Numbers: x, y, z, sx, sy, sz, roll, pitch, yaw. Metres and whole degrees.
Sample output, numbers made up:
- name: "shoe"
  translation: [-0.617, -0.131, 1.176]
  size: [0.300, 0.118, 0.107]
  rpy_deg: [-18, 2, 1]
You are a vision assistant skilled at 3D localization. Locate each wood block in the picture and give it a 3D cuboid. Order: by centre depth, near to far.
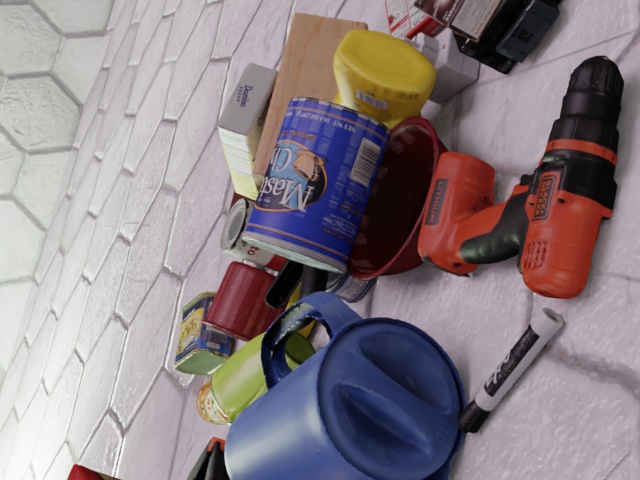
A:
- name: "wood block"
  translation: [-0.006, -0.143, 1.223]
  size: [0.091, 0.090, 0.206]
  rpy_deg: [73, -151, -69]

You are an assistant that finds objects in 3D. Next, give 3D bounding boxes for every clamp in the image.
- name: "clamp"
  translation: [-0.007, 0.001, 1.109]
  size: [0.120, 0.039, 0.171]
  rpy_deg: [-10, 56, 59]
- name: "clamp"
  translation: [-0.144, 0.333, 1.225]
  size: [0.210, 0.036, 0.165]
  rpy_deg: [-67, 22, 2]

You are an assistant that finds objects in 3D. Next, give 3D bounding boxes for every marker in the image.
- name: "marker"
  translation: [0.140, 0.101, 0.799]
  size: [0.121, 0.020, 0.020]
  rpy_deg: [-57, 25, 26]

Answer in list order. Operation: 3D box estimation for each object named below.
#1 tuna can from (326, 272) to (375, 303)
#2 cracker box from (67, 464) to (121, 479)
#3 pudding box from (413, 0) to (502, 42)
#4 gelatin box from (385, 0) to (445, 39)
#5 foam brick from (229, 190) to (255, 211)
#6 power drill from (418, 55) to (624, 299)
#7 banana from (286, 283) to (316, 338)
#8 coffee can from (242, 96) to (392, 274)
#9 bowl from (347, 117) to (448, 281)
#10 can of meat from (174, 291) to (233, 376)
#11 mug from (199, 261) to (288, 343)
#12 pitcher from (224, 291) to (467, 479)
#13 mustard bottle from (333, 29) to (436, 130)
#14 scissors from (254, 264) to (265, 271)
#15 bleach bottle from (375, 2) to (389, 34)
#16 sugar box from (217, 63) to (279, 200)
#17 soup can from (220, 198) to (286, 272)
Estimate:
- name: "tuna can"
  translation: [0.031, 0.020, 1.105]
  size: [0.086, 0.033, 0.086]
  rpy_deg: [-49, 29, 40]
- name: "cracker box"
  translation: [-0.132, 0.290, 1.000]
  size: [0.164, 0.213, 0.072]
  rpy_deg: [13, 80, 68]
- name: "pudding box"
  translation: [0.136, -0.238, 0.931]
  size: [0.113, 0.039, 0.090]
  rpy_deg: [-63, 23, 15]
- name: "gelatin box"
  translation: [0.099, -0.243, 1.070]
  size: [0.073, 0.030, 0.089]
  rpy_deg: [-33, 59, 52]
- name: "foam brick"
  translation: [-0.077, -0.054, 1.397]
  size: [0.078, 0.053, 0.051]
  rpy_deg: [-29, 45, 56]
- name: "power drill"
  translation: [0.156, -0.044, 0.837]
  size: [0.188, 0.057, 0.184]
  rpy_deg: [-9, 62, 65]
- name: "banana"
  translation: [-0.015, 0.064, 1.174]
  size: [0.069, 0.037, 0.198]
  rpy_deg: [164, 128, -86]
- name: "coffee can"
  translation: [-0.003, -0.050, 1.001]
  size: [0.103, 0.102, 0.140]
  rpy_deg: [6, 76, 67]
- name: "bowl"
  translation: [0.084, -0.030, 0.997]
  size: [0.162, 0.055, 0.162]
  rpy_deg: [-49, 29, 40]
- name: "can of meat"
  translation: [-0.149, 0.125, 1.399]
  size: [0.102, 0.057, 0.084]
  rpy_deg: [-37, 40, 54]
- name: "mug"
  translation: [-0.083, 0.078, 1.258]
  size: [0.117, 0.093, 0.081]
  rpy_deg: [114, 179, -82]
- name: "pitcher"
  translation: [0.003, 0.154, 0.916]
  size: [0.243, 0.144, 0.149]
  rpy_deg: [-39, 35, 56]
- name: "mustard bottle"
  translation: [0.058, -0.128, 1.071]
  size: [0.058, 0.096, 0.192]
  rpy_deg: [-61, -10, -23]
- name: "scissors"
  translation: [-0.071, -0.027, 1.318]
  size: [0.096, 0.016, 0.202]
  rpy_deg: [-104, 17, -72]
- name: "bleach bottle"
  translation: [0.124, -0.279, 1.120]
  size: [0.251, 0.068, 0.102]
  rpy_deg: [-59, 27, 30]
- name: "sugar box"
  translation: [-0.077, -0.126, 1.279]
  size: [0.176, 0.048, 0.093]
  rpy_deg: [79, -147, -65]
- name: "soup can"
  translation: [-0.056, -0.001, 1.231]
  size: [0.069, 0.102, 0.068]
  rpy_deg: [-49, 29, 39]
